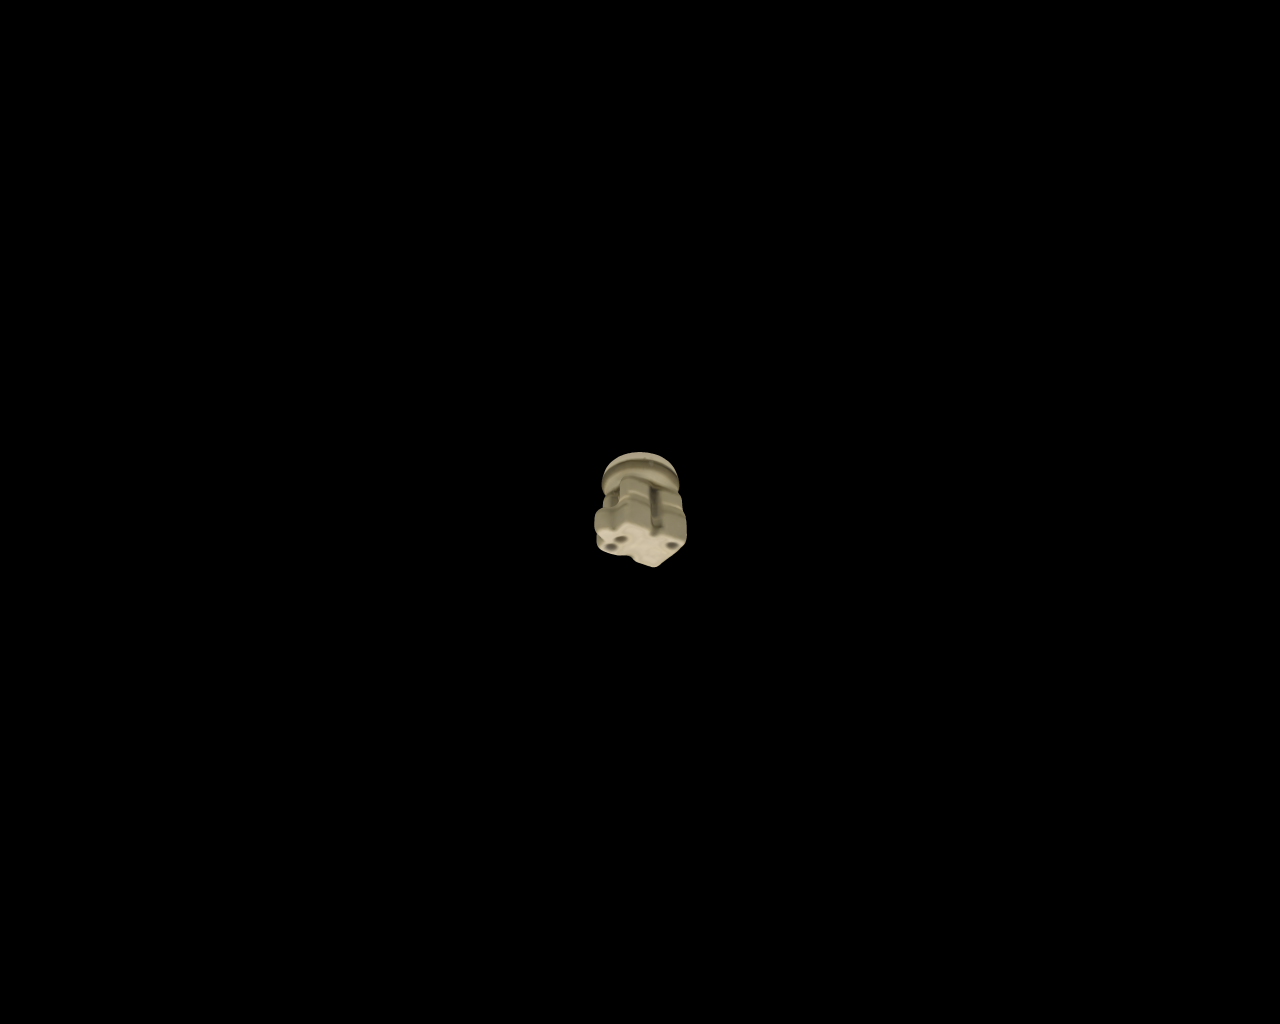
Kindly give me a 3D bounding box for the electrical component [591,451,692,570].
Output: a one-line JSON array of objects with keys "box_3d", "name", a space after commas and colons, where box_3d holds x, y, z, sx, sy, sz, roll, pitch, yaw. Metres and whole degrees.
[{"box_3d": [0.001, -0.003, 0.650, 0.066, 0.055, 0.048, 21, -40, -26], "name": "electrical component"}]
